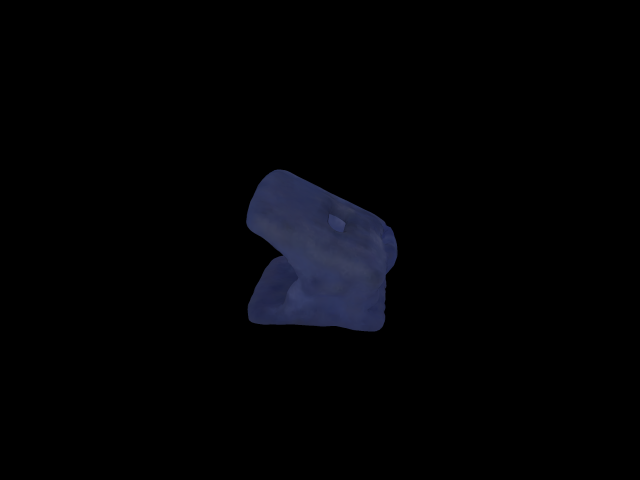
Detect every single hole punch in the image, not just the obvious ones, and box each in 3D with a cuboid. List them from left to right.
[{"bbox_3d":[0.004,0.001,0.400,0.101,0.091,0.108,2,24,5],"label":"hole punch"}]
